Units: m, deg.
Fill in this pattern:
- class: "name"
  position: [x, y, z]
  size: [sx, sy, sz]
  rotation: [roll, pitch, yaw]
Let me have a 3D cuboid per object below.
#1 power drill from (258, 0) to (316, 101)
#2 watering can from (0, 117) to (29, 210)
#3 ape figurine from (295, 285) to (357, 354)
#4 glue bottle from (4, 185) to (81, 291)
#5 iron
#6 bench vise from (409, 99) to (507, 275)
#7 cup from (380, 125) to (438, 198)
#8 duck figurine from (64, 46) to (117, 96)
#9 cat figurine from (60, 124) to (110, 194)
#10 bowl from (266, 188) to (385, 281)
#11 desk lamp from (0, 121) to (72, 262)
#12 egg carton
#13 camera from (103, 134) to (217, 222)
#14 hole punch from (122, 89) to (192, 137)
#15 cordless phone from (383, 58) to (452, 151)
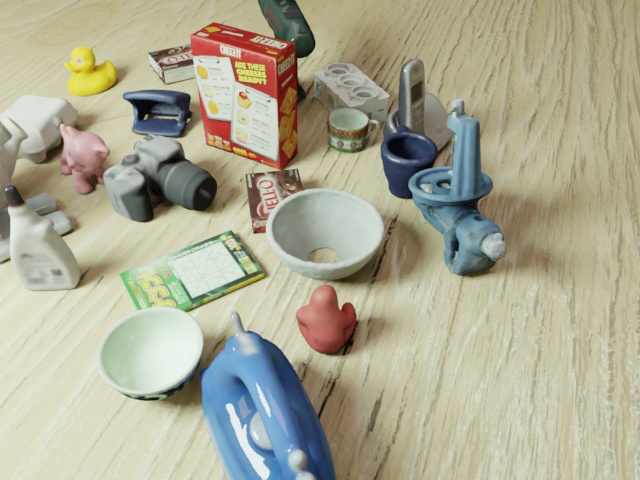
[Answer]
- class: "power drill"
  position: [-0.077, -0.392, 1.135]
  size: [0.076, 0.208, 0.229]
  rotation: [-18, 47, -19]
- class: "watering can"
  position: [-0.532, -0.129, 0.860]
  size: [0.100, 0.194, 0.173]
  rotation: [21, 47, 19]
- class: "ape figurine"
  position: [0.007, 0.093, 0.723]
  size: [0.077, 0.092, 0.076]
  rotation: [8, 45, 7]
- class: "glue bottle"
  position: [-0.374, -0.002, 0.750]
  size: [0.078, 0.173, 0.037]
  rotation: [-1, 44, -3]
- class: "iron"
  position: [-0.042, 0.197, 0.579]
  size: [0.119, 0.141, 0.257]
  rotation: [-19, 48, -20]
- class: "bench vise"
  position: [0.213, -0.074, 0.810]
  size: [0.122, 0.220, 0.206]
  rotation: [-26, 51, -26]
- class: "cup"
  position: [0.140, -0.126, 0.950]
  size: [0.091, 0.095, 0.117]
  rotation: [-3, 44, -4]
- class: "duck figurine"
  position: [-0.472, -0.353, 1.170]
  size: [0.077, 0.086, 0.105]
  rotation: [35, 53, 29]
- class: "cat figurine"
  position: [-0.389, -0.145, 0.936]
  size: [0.067, 0.118, 0.127]
  rotation: [-31, 53, -29]
- class: "bowl"
  position: [0.008, 0.003, 0.828]
  size: [0.167, 0.075, 0.167]
  rotation: [1, 44, -1]
- class: "desk lamp"
  position: [-0.487, -0.074, 0.791]
  size: [0.204, 0.214, 0.117]
  rotation: [-30, 52, -29]
- class: "egg carton"
  position: [-0.509, -0.202, 1.026]
  size: [0.107, 0.069, 0.150]
  rotation: [9, 45, 7]
- class: "camera"
  position: [-0.243, -0.097, 0.903]
  size: [0.136, 0.101, 0.143]
  rotation: [27, 49, 23]
- class: "hole punch"
  position: [-0.303, -0.256, 1.072]
  size: [0.108, 0.091, 0.101]
  rotation: [5, 44, 4]
- class: "cordless phone"
  position: [0.179, -0.237, 1.001]
  size: [0.094, 0.185, 0.148]
  rotation: [28, 50, 25]
